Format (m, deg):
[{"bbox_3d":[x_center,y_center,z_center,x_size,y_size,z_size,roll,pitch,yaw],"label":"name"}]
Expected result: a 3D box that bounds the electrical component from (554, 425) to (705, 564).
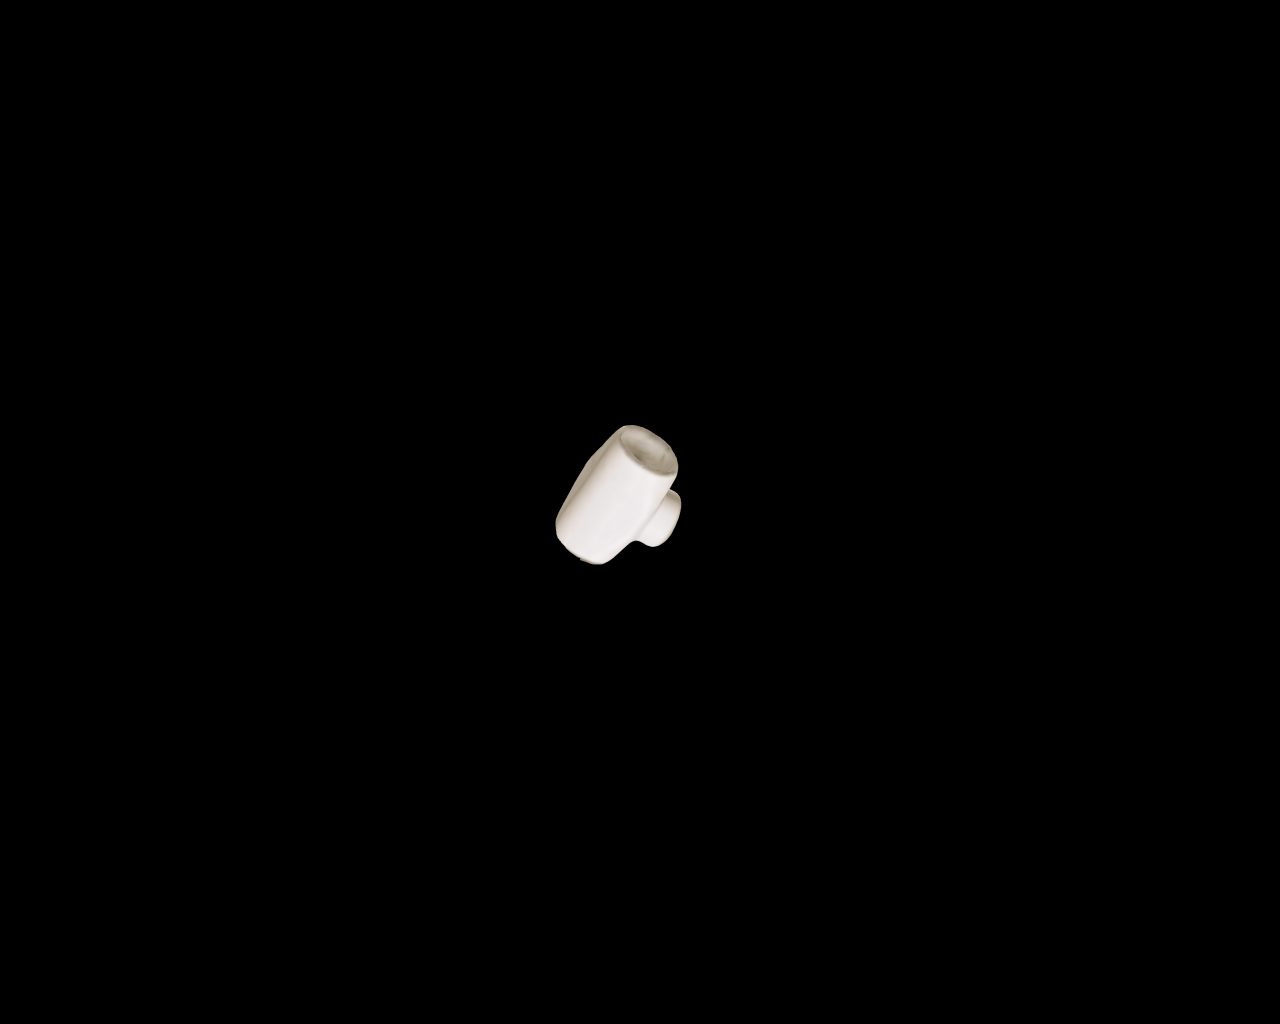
[{"bbox_3d":[0.001,-0.003,0.650,0.079,0.077,0.044,27,32,-18],"label":"electrical component"}]
